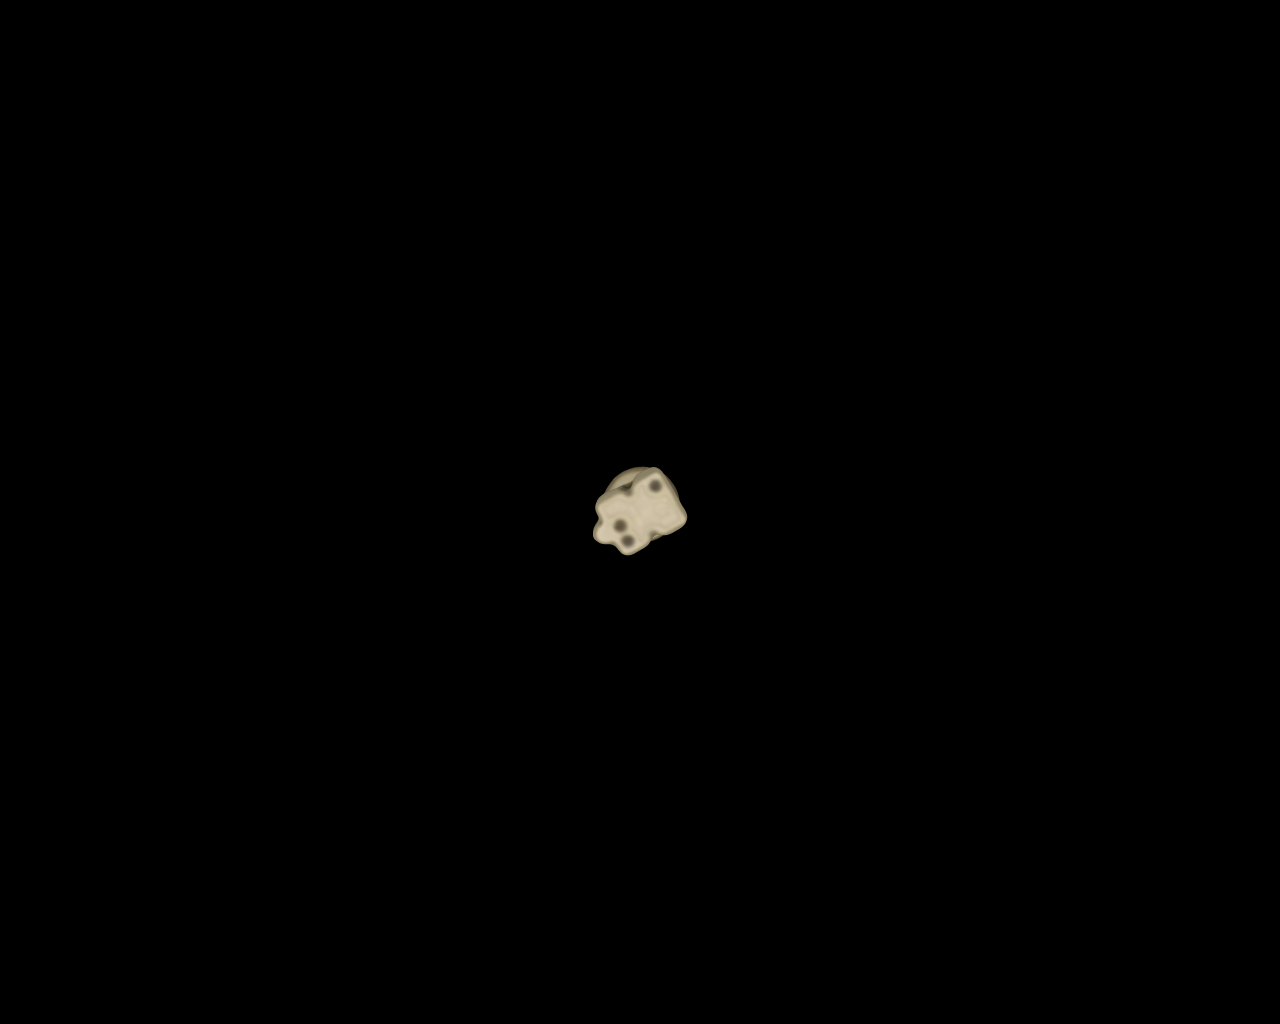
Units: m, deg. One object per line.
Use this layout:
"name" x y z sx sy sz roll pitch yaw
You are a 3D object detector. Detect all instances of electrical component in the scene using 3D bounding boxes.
"electrical component" 0.001 -0.003 0.650 0.066 0.048 0.055 -28 7 4
